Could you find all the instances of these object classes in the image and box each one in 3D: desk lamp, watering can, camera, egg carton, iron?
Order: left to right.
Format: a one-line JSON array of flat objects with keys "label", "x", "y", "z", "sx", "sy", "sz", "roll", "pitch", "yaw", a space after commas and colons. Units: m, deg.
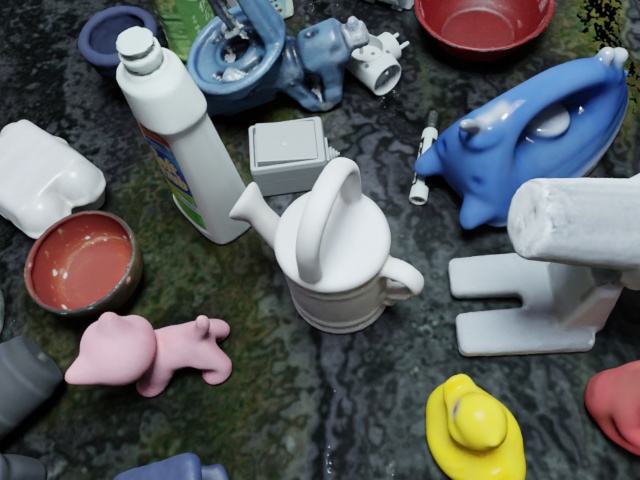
[{"label": "camera", "x": -0.297, "y": 0.159, "z": 0.502, "sx": 0.137, "sy": 0.101, "sz": 0.143, "roll": -42, "pitch": 66, "yaw": -15}, {"label": "egg carton", "x": -0.314, "y": -0.066, "z": 0.637, "sx": 0.150, "sy": 0.069, "sz": 0.107, "roll": 31, "pitch": 70, "yaw": 20}, {"label": "watering can", "x": 0.004, "y": 0.004, "z": 0.496, "sx": 0.172, "sy": 0.194, "sz": 0.101, "roll": 2, "pitch": 63, "yaw": 8}, {"label": "iron", "x": 0.225, "y": -0.124, "z": 0.567, "sx": 0.258, "sy": 0.141, "sz": 0.118, "roll": -31, "pitch": 64, "yaw": -10}, {"label": "desk lamp", "x": 0.218, "y": 0.018, "z": 0.454, "sx": 0.203, "sy": 0.214, "sz": 0.118, "roll": -5, "pitch": 62, "yaw": 4}]

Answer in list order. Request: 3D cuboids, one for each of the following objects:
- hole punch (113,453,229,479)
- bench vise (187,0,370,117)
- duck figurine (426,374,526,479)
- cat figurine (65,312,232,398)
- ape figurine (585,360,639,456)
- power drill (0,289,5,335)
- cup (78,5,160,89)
[{"label": "hole punch", "x": -0.124, "y": 0.233, "z": 0.450, "sx": 0.101, "sy": 0.091, "sz": 0.108, "roll": -13, "pitch": 62, "yaw": 0}, {"label": "bench vise", "x": -0.060, "y": -0.231, "z": 0.609, "sx": 0.207, "sy": 0.220, "sz": 0.121, "roll": -24, "pitch": 63, "yaw": -6}, {"label": "duck figurine", "x": 0.129, "y": 0.157, "z": 0.464, "sx": 0.077, "sy": 0.086, "sz": 0.104, "roll": -23, "pitch": 63, "yaw": -6}, {"label": "cat figurine", "x": -0.152, "y": 0.094, "z": 0.510, "sx": 0.128, "sy": 0.118, "sz": 0.067, "roll": -15, "pitch": 62, "yaw": -1}, {"label": "ape figurine", "x": 0.262, "y": 0.128, "z": 0.461, "sx": 0.076, "sy": 0.092, "sz": 0.078, "roll": 30, "pitch": 70, "yaw": 20}, {"label": "power drill", "x": -0.386, "y": 0.041, "z": 0.512, "sx": 0.229, "sy": 0.209, "sz": 0.075, "roll": -16, "pitch": 62, "yaw": -2}, {"label": "cup", "x": -0.220, "y": -0.207, "z": 0.685, "sx": 0.092, "sy": 0.095, "sz": 0.117, "roll": -34, "pitch": 64, "yaw": -11}]
